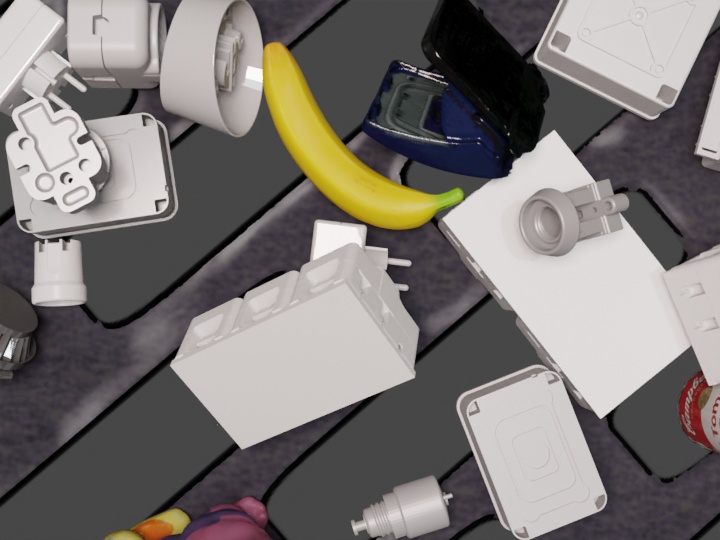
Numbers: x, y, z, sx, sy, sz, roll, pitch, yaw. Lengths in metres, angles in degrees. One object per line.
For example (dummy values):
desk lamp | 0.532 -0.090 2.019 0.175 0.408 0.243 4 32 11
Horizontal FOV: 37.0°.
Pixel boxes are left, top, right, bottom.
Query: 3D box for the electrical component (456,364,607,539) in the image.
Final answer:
electrical component | 0.128 0.136 0.812 0.078 0.057 0.113 -21 90 -3

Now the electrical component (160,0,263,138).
electrical component | -0.107 -0.153 0.792 0.064 0.099 0.099 15 88 4

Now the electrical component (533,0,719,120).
electrical component | 0.206 -0.188 0.824 0.109 0.056 0.108 26 87 -1

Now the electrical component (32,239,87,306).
electrical component | -0.227 0.002 0.810 0.040 0.040 0.046 -3 82 -3

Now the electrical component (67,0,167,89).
electrical component | -0.174 -0.166 0.787 0.059 0.095 0.053 0 88 -3

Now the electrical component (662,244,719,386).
electrical component | 0.307 0.013 0.787 0.150 0.062 0.089 -22 89 -34

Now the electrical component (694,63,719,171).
electrical component | 0.306 -0.134 0.824 0.079 0.063 0.121 16 88 -2

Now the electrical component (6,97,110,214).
electrical component | -0.205 -0.076 0.744 0.058 0.057 0.078 -28 90 -3

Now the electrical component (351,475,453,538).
electrical component | 0.032 0.184 0.815 0.078 0.040 0.040 -17 89 -3

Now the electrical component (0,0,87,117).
electrical component | -0.242 -0.150 0.809 0.076 0.047 0.083 37 88 -2

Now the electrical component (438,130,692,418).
electrical component | 0.158 0.004 0.815 0.105 0.060 0.186 -38 90 -3

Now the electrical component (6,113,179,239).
electrical component | -0.198 -0.069 0.803 0.113 0.057 0.078 -9 89 -3

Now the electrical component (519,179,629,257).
electrical component | 0.145 -0.036 0.750 0.055 0.066 0.048 -16 89 -36

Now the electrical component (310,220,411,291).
electrical component | 0.000 0.000 0.815 0.077 0.047 0.065 7 88 -2

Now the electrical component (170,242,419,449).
electrical component | -0.044 0.053 0.769 0.150 0.061 0.089 -25 116 23
